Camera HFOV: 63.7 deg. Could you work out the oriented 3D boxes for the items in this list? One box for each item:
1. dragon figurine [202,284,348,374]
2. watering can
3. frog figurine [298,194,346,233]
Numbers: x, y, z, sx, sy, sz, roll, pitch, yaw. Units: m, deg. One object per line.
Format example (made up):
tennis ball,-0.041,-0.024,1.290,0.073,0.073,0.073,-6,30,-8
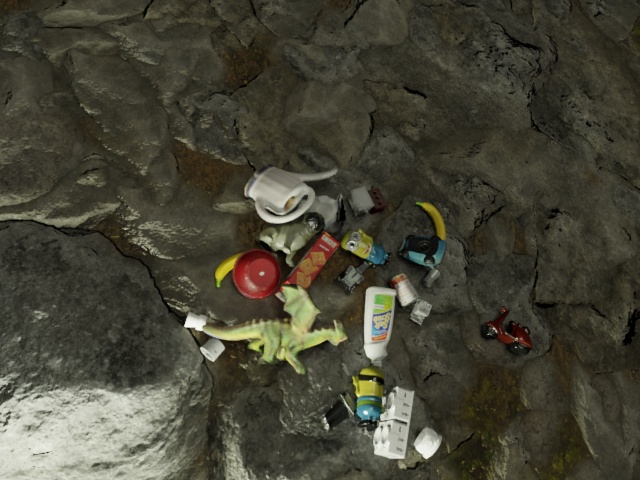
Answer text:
dragon figurine,-0.111,0.238,1.500,0.409,0.123,0.242,23,92,-10
watering can,-0.107,-0.185,1.750,0.226,0.101,0.354,31,51,16
frog figurine,0.005,-0.089,1.776,0.159,0.121,0.139,-4,73,19
